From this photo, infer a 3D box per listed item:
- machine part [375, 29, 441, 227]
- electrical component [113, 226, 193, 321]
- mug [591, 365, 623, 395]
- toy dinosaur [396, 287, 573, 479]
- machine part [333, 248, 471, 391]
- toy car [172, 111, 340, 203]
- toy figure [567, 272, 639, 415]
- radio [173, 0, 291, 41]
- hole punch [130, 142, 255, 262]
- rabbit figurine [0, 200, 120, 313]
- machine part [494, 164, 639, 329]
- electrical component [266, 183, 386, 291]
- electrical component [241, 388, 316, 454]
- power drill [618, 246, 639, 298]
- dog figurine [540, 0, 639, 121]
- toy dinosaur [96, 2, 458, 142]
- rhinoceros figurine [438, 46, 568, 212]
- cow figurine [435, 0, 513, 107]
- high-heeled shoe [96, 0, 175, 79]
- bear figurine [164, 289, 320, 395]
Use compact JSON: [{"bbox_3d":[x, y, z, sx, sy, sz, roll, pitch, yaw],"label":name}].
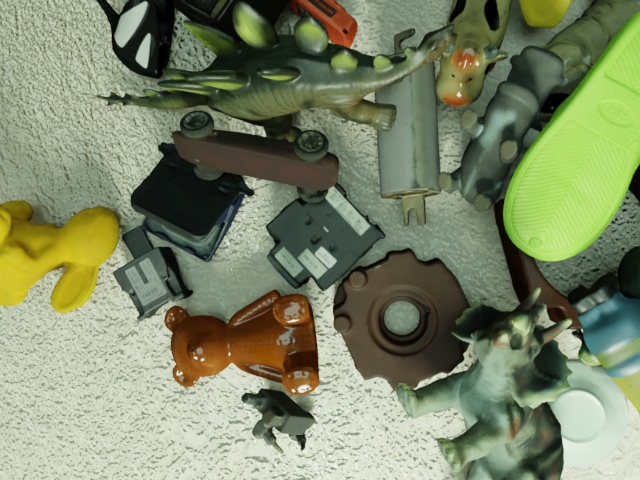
[{"bbox_3d":[0.108,-0.138,0.667,0.079,0.079,0.243,-4,88,5],"label":"machine part"},{"bbox_3d":[-0.228,0.038,0.711,0.075,0.048,0.119,-26,88,4],"label":"electrical component"},{"bbox_3d":[0.379,0.149,0.613,0.110,0.107,0.080,8,85,-3],"label":"mug"},{"bbox_3d":[0.220,0.230,0.619,0.192,0.131,0.404,-27,113,-11],"label":"toy dinosaur"},{"bbox_3d":[0.103,0.098,0.672,0.179,0.056,0.179,0,89,4],"label":"machine part"},{"bbox_3d":[-0.074,-0.101,0.631,0.202,0.089,0.053,13,60,12],"label":"toy car"},{"bbox_3d":[0.320,0.122,0.531,0.089,0.082,0.180,-34,82,-28],"label":"toy figure"},{"bbox_3d":[-0.077,-0.354,0.666,0.131,0.073,0.229,36,92,40],"label":"radio"},{"bbox_3d":[-0.167,-0.045,0.697,0.142,0.092,0.116,26,62,8],"label":"hole punch"},{"bbox_3d":[-0.344,0.014,0.693,0.173,0.122,0.162,-16,90,-14],"label":"rabbit figurine"},{"bbox_3d":[0.325,-0.007,0.639,0.202,0.087,0.201,-15,88,4],"label":"machine part"},{"bbox_3d":[-0.001,-0.002,0.684,0.134,0.058,0.115,-41,83,3],"label":"electrical component"},{"bbox_3d":[-0.049,0.224,0.668,0.078,0.102,0.045,28,88,31],"label":"electrical component"},{"bbox_3d":[0.444,0.012,0.552,0.232,0.086,0.207,16,98,6],"label":"power drill"},{"bbox_3d":[0.320,-0.250,0.650,0.172,0.121,0.190,2,75,2],"label":"dog figurine"},{"bbox_3d":[-0.072,-0.184,0.627,0.472,0.198,0.105,-4,76,36],"label":"toy dinosaur"},{"bbox_3d":[0.209,-0.119,0.606,0.073,0.112,0.190,38,128,28],"label":"rhinoceros figurine"},{"bbox_3d":[0.185,-0.250,0.634,0.086,0.127,0.194,15,87,13],"label":"cow figurine"},{"bbox_3d":[-0.188,-0.335,0.702,0.249,0.086,0.145,-42,88,8],"label":"high-heeled shoe"},{"bbox_3d":[-0.102,0.126,0.658,0.196,0.132,0.120,-5,88,-1],"label":"bear figurine"}]
